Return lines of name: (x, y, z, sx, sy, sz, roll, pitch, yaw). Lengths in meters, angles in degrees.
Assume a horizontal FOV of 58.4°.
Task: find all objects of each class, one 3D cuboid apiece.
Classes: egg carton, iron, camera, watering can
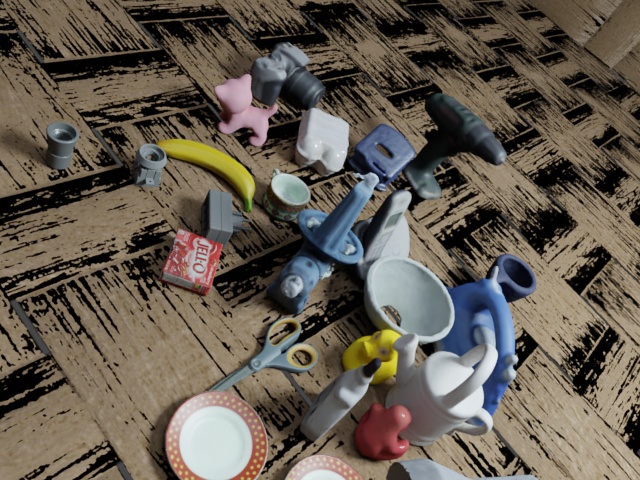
egg carton: (0.004, -0.199, 1.154, 0.107, 0.069, 0.150, 20, 45, -16)
iron: (0.274, 0.172, 0.945, 0.119, 0.141, 0.258, 15, 46, -21)
camera: (-0.061, -0.342, 1.216, 0.137, 0.100, 0.143, 39, 43, 4)
watering can: (0.174, 0.207, 0.812, 0.173, 0.194, 0.101, 25, 43, -11)

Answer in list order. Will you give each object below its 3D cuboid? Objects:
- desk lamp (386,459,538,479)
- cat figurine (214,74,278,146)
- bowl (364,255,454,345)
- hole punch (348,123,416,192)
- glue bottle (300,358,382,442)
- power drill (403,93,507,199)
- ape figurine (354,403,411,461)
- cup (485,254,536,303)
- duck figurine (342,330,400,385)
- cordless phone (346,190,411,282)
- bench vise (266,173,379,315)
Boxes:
desk lamp: (0.149, 0.332, 0.671, 0.204, 0.213, 0.118, 9, 49, -26)
cat figurine: (-0.142, -0.252, 1.072, 0.128, 0.117, 0.067, 17, 46, -19)
bowl: (0.136, 0.112, 0.960, 0.168, 0.074, 0.167, 18, 46, -19)
hole punch: (0.130, -0.174, 1.196, 0.108, 0.091, 0.101, 43, 43, 8)
glue bottle: (0.033, 0.199, 0.745, 0.037, 0.173, 0.078, 38, 43, 3)
power drill: (0.271, -0.187, 1.210, 0.076, 0.208, 0.229, -5, 56, -35)
ape figurine: (0.094, 0.259, 0.790, 0.076, 0.092, 0.077, 0, 53, -32)
cup: (0.341, 0.089, 1.095, 0.118, 0.095, 0.091, -9, 58, -37)
duck figurine: (0.095, 0.169, 0.874, 0.105, 0.086, 0.077, -2, 54, -34)
cordless phone: (0.124, -0.021, 0.987, 0.148, 0.185, 0.094, -23, 67, -43)
bench vise: (0.019, 0.008, 0.870, 0.122, 0.219, 0.207, 24, 44, -12)
